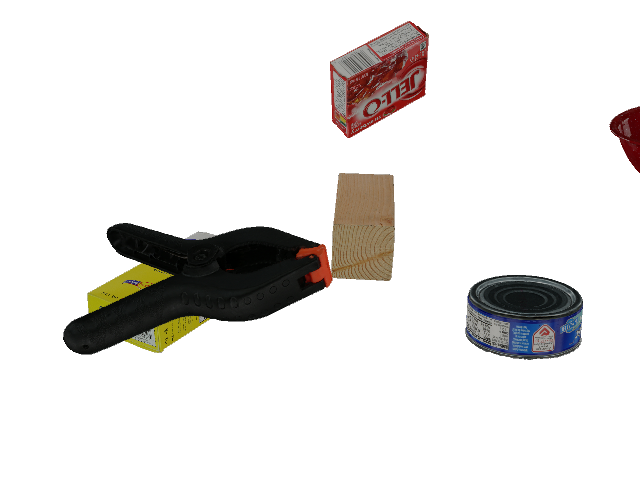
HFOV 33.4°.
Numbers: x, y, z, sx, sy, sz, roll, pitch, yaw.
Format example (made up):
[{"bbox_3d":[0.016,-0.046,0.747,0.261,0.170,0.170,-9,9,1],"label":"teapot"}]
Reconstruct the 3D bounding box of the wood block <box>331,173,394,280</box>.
[{"bbox_3d":[0.067,-0.025,1.638,0.091,0.090,0.206,3,25,2],"label":"wood block"}]

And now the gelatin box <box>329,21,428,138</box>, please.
[{"bbox_3d":[0.052,-0.139,0.926,0.089,0.030,0.073,-30,-32,-18],"label":"gelatin box"}]

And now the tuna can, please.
[{"bbox_3d":[0.152,0.055,0.795,0.086,0.034,0.086,0,19,0],"label":"tuna can"}]

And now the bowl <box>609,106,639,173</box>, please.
[{"bbox_3d":[0.346,-0.082,0.971,0.162,0.055,0.162,-5,22,2],"label":"bowl"}]

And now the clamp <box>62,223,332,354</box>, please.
[{"bbox_3d":[-0.081,0.030,0.689,0.172,0.039,0.120,-2,43,20],"label":"clamp"}]

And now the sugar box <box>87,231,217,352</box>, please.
[{"bbox_3d":[-0.143,0.048,1.091,0.093,0.048,0.175,17,33,28],"label":"sugar box"}]
